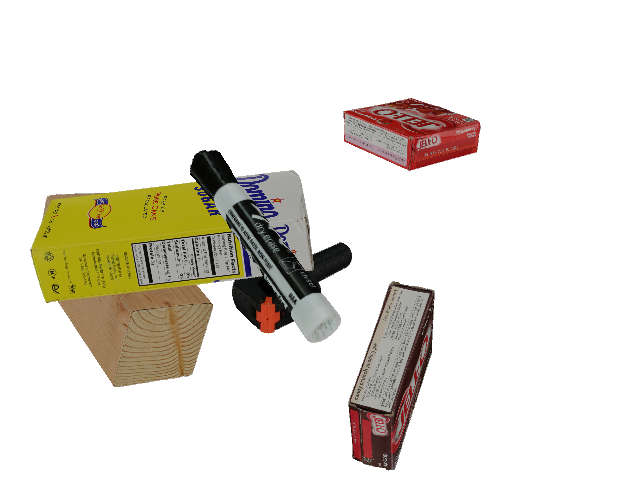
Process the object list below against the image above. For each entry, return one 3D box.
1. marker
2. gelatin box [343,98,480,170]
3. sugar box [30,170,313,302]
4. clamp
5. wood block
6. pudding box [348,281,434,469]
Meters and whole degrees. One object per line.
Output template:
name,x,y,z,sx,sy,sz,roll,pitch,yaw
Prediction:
marker,-0.030,-0.001,0.517,0.020,0.020,0.121,0,44,-47
gelatin box,0.073,-0.089,0.866,0.073,0.030,0.089,-15,27,-32
sugar box,-0.096,-0.005,0.714,0.176,0.048,0.093,-10,24,-1
clamp,-0.046,0.035,0.983,0.120,0.039,0.171,0,18,15
wood block,-0.203,0.043,1.073,0.090,0.091,0.206,-4,35,-38
pudding box,0.054,0.102,0.801,0.039,0.113,0.090,12,-35,12
